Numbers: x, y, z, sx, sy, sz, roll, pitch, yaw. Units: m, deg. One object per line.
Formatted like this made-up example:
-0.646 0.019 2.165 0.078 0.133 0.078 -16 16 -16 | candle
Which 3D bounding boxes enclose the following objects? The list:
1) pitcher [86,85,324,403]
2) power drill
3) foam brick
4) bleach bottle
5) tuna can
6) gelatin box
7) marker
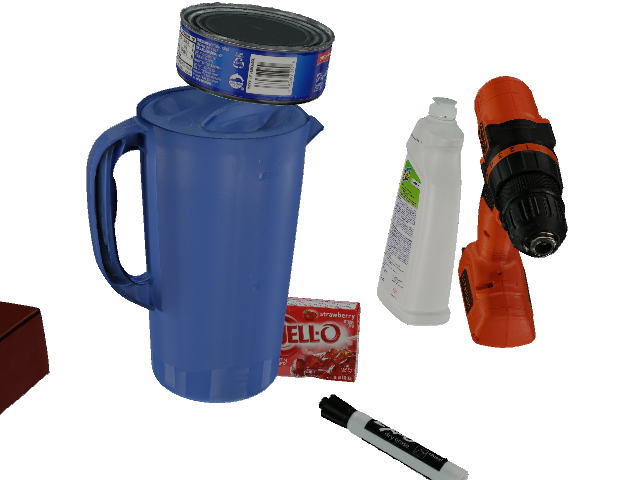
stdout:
-0.091 0.005 0.853 0.149 0.243 0.144 11 25 14 | pitcher
0.147 -0.006 0.822 0.057 0.188 0.184 1 42 0 | power drill
-0.229 0.081 0.718 0.053 0.051 0.078 8 28 24 | foam brick
0.124 -0.036 1.219 0.068 0.251 0.103 0 21 -23 | bleach bottle
-0.037 -0.104 0.593 0.086 0.034 0.086 8 25 -4 | tuna can
-0.008 0.094 1.020 0.089 0.073 0.030 4 14 7 | gelatin box
0.049 0.144 0.763 0.121 0.020 0.020 27 13 27 | marker
